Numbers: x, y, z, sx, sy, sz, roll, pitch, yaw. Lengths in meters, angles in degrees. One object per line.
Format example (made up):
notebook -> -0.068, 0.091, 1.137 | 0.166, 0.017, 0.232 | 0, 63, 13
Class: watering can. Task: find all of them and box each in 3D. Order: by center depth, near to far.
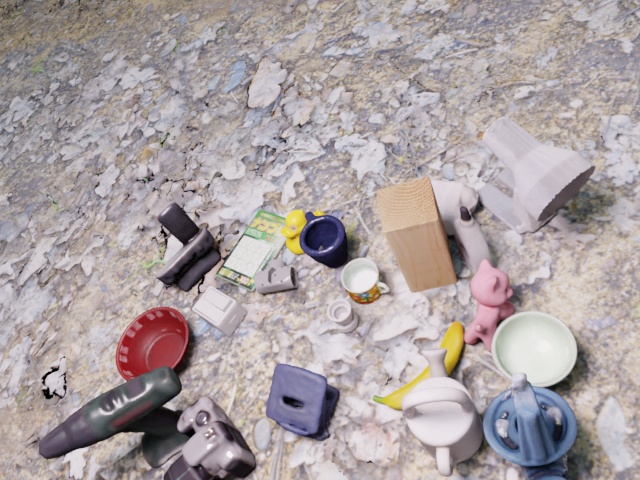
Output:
watering can -> 0.171, 0.243, 0.827 | 0.101, 0.195, 0.172 | -27, 52, 4

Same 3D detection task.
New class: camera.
camera -> -0.205, 0.358, 0.964 | 0.137, 0.101, 0.142 | -41, 52, -7

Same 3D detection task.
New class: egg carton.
egg carton -> 0.220, -0.061, 1.089 | 0.149, 0.070, 0.107 | 8, 62, 27

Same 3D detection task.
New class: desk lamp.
desk lamp -> 0.350, -0.101, 0.970 | 0.118, 0.214, 0.202 | -38, 52, -5

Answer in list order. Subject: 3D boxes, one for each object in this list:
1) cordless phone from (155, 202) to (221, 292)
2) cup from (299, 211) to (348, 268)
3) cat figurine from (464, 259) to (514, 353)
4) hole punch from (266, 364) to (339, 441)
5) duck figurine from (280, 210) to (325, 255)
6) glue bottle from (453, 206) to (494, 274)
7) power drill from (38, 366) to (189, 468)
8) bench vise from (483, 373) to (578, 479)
cordless phone -> -0.304, 0.009, 1.184 | 0.093, 0.185, 0.148 | 31, 74, 35
cup -> 0.010, 0.004, 1.116 | 0.091, 0.095, 0.117 | -33, 52, -1
cat figurine -> 0.272, 0.102, 0.928 | 0.067, 0.118, 0.128 | 12, 63, 29
hole punch -> -0.033, 0.271, 0.958 | 0.108, 0.091, 0.101 | 10, 63, 28
duck figurine -> -0.035, -0.030, 1.163 | 0.104, 0.086, 0.077 | -40, 52, -6
glue bottle -> 0.254, -0.006, 0.973 | 0.037, 0.174, 0.078 | -32, 52, 0
power drill -> -0.316, 0.314, 0.970 | 0.230, 0.209, 0.075 | -37, 52, -4
bench vise -> 0.294, 0.267, 0.744 | 0.121, 0.220, 0.207 | -31, 52, 1
